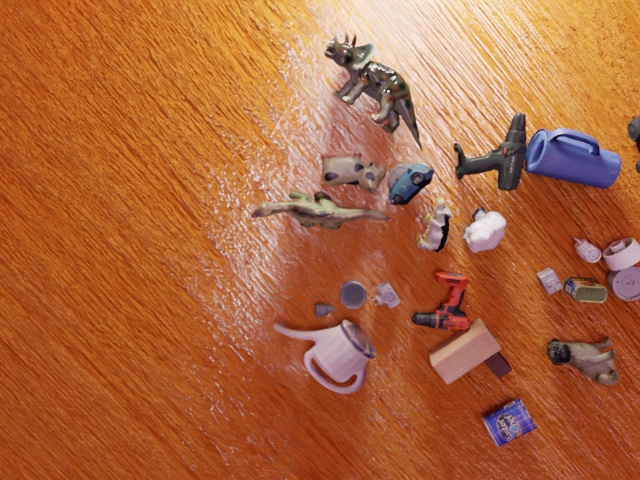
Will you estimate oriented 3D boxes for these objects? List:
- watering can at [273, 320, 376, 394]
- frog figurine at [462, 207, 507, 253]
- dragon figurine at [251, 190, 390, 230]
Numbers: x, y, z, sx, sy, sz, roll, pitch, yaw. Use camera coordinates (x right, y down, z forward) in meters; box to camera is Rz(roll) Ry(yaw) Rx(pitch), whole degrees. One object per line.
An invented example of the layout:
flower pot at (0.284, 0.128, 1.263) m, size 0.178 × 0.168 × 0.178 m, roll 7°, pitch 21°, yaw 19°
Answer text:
watering can at (0.030, 0.344, 1.665) m, size 0.223 × 0.105 × 0.346 m, roll -42°, pitch 96°, yaw 10°
frog figurine at (0.496, -0.019, 1.534) m, size 0.136 × 0.161 × 0.122 m, roll -42°, pitch 98°, yaw 12°
dragon figurine at (0.005, -0.077, 1.521) m, size 0.410 × 0.244 × 0.121 m, roll 3°, pitch 99°, yaw 5°
